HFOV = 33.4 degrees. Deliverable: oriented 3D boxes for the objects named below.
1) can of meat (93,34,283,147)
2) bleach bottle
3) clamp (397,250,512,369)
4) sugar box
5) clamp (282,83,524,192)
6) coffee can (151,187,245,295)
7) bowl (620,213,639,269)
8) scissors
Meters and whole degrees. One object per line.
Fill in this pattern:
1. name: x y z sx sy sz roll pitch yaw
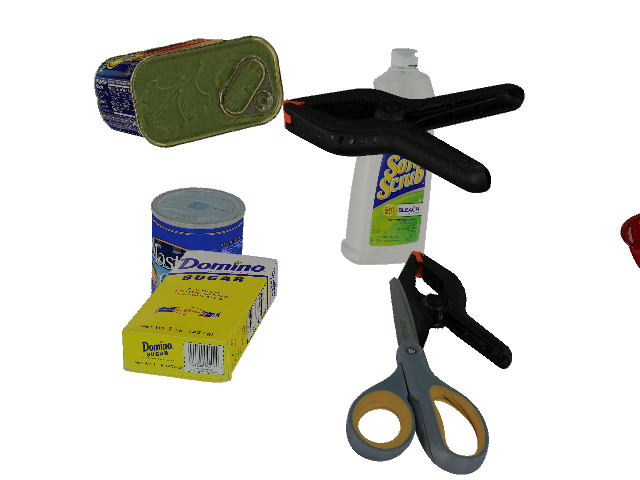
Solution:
1. can of meat: -0.089 -0.100 0.700 0.101 0.057 0.084 -17 18 -26
2. bleach bottle: 0.083 -0.099 1.262 0.102 0.251 0.068 -3 19 -19
3. clamp: 0.134 0.080 1.141 0.120 0.171 0.039 4 -44 -9
4. sugar box: -0.102 0.062 0.947 0.093 0.048 0.176 6 25 9
5. clamp: 0.071 -0.104 0.931 0.210 0.036 0.164 12 36 23
6. coffee can: -0.138 0.024 1.193 0.103 0.140 0.103 4 24 -2
7. bowl: 0.403 0.017 1.143 0.162 0.055 0.162 -3 23 1
8. scissors: 0.045 0.085 0.712 0.096 0.016 0.202 -6 33 -18
